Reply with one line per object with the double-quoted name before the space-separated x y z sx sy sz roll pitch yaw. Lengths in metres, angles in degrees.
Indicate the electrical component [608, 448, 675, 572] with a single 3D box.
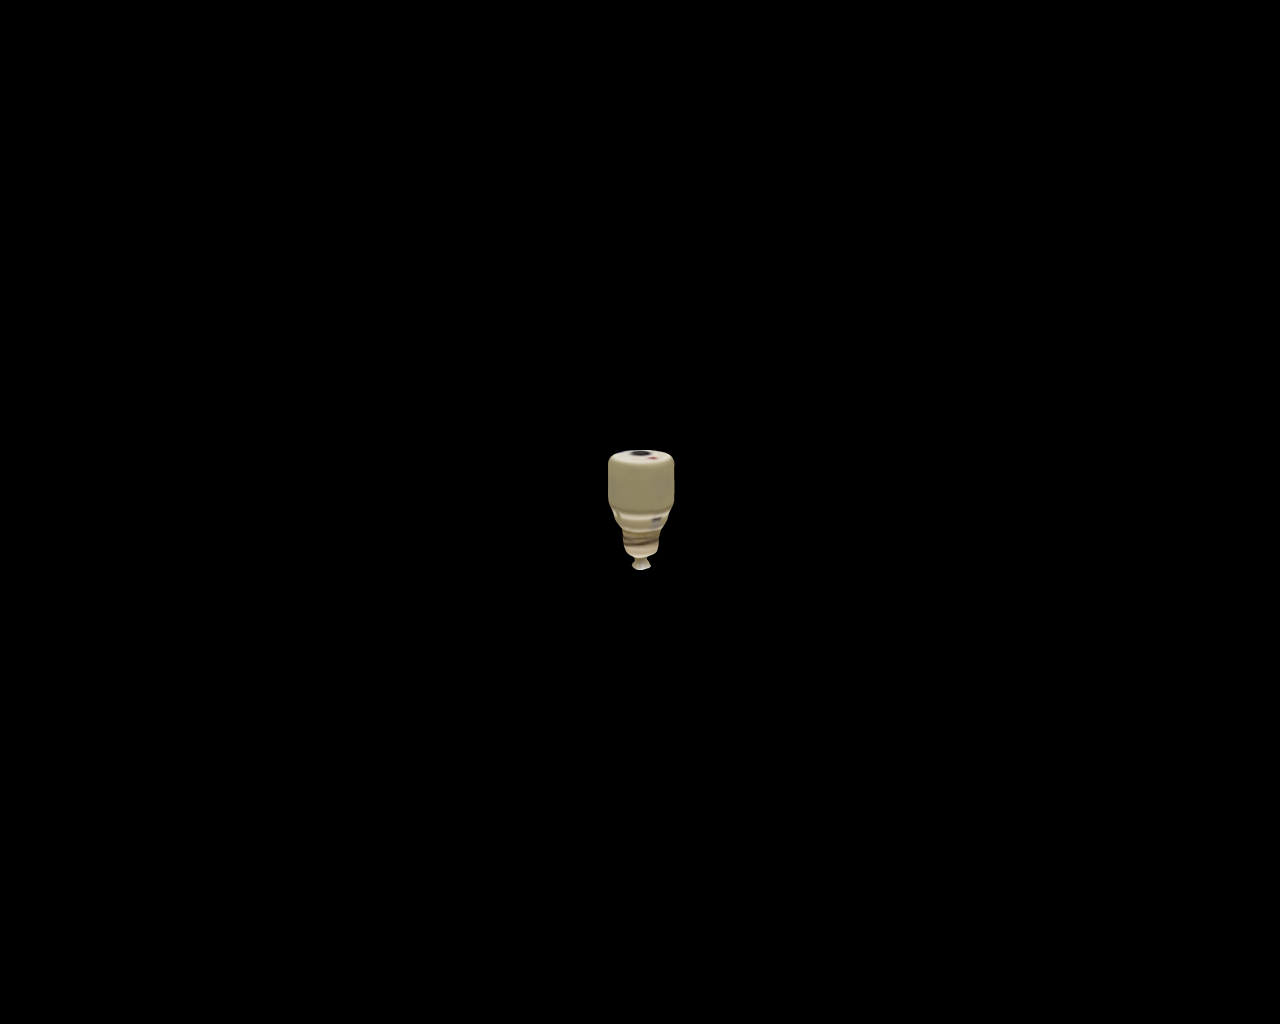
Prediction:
"electrical component" 0.001 -0.003 0.650 0.040 0.078 0.040 0 16 0
